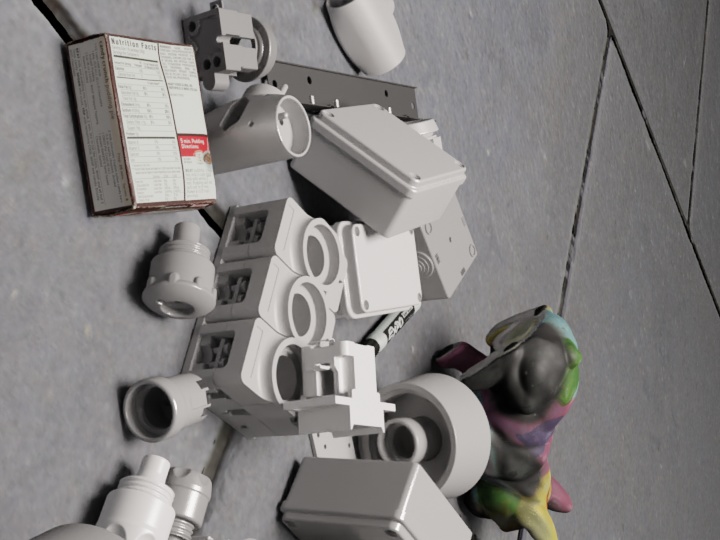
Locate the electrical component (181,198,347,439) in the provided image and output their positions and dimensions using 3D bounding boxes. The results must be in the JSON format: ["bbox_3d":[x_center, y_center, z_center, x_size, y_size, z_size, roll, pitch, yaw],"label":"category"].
[{"bbox_3d":[-0.062,0.034,0.776,0.089,0.062,0.150,48,44,-45],"label":"electrical component"}]

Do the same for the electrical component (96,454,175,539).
[{"bbox_3d":[-0.132,0.142,0.648,0.043,0.043,0.062,53,39,-41],"label":"electrical component"}]

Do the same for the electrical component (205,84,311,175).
[{"bbox_3d":[-0.074,-0.107,0.775,0.043,0.077,0.079,58,37,-35],"label":"electrical component"}]

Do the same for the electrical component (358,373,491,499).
[{"bbox_3d":[0.048,0.142,0.901,0.060,0.108,0.108,2,82,-54],"label":"electrical component"}]

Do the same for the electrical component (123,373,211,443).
[{"bbox_3d":[-0.122,0.086,0.685,0.046,0.040,0.040,-9,91,-66],"label":"electrical component"}]

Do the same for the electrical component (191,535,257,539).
[{"bbox_3d":[-0.085,0.200,0.702,0.066,0.055,0.048,52,41,-41],"label":"electrical component"}]

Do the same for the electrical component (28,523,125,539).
[{"bbox_3d":[-0.147,0.183,0.554,0.060,0.108,0.108,-29,108,-65],"label":"electrical component"}]

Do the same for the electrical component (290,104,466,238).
[{"bbox_3d":[0.017,-0.085,0.893,0.109,0.109,0.056,-22,146,-60],"label":"electrical component"}]

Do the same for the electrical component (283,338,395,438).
[{"bbox_3d":[-0.013,0.082,0.742,0.081,0.042,0.063,20,64,-58],"label":"electrical component"}]

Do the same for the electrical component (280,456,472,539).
[{"bbox_3d":[0.014,0.194,0.819,0.108,0.109,0.056,56,44,-38],"label":"electrical component"}]

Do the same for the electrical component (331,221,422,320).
[{"bbox_3d":[0.000,0.000,0.897,0.113,0.057,0.078,-5,87,-60],"label":"electrical component"}]

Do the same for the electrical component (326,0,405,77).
[{"bbox_3d":[0.010,-0.231,0.984,0.077,0.043,0.079,56,36,-36],"label":"electrical component"}]

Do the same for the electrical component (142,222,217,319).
[{"bbox_3d":[-0.117,-0.002,0.710,0.048,0.048,0.062,41,42,-49],"label":"electrical component"}]

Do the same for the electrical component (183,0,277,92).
[{"bbox_3d":[-0.094,-0.163,0.786,0.055,0.048,0.066,-7,90,-53],"label":"electrical component"}]

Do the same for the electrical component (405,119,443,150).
[{"bbox_3d":[0.048,-0.109,1.007,0.078,0.058,0.057,-27,110,-58],"label":"electrical component"}]

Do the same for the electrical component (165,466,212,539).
[{"bbox_3d":[-0.117,0.158,0.680,0.035,0.035,0.061,48,46,-45],"label":"electrical component"}]

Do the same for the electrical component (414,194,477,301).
[{"bbox_3d":[0.067,-0.026,1.030,0.099,0.048,0.099,-53,127,-48],"label":"electrical component"}]
